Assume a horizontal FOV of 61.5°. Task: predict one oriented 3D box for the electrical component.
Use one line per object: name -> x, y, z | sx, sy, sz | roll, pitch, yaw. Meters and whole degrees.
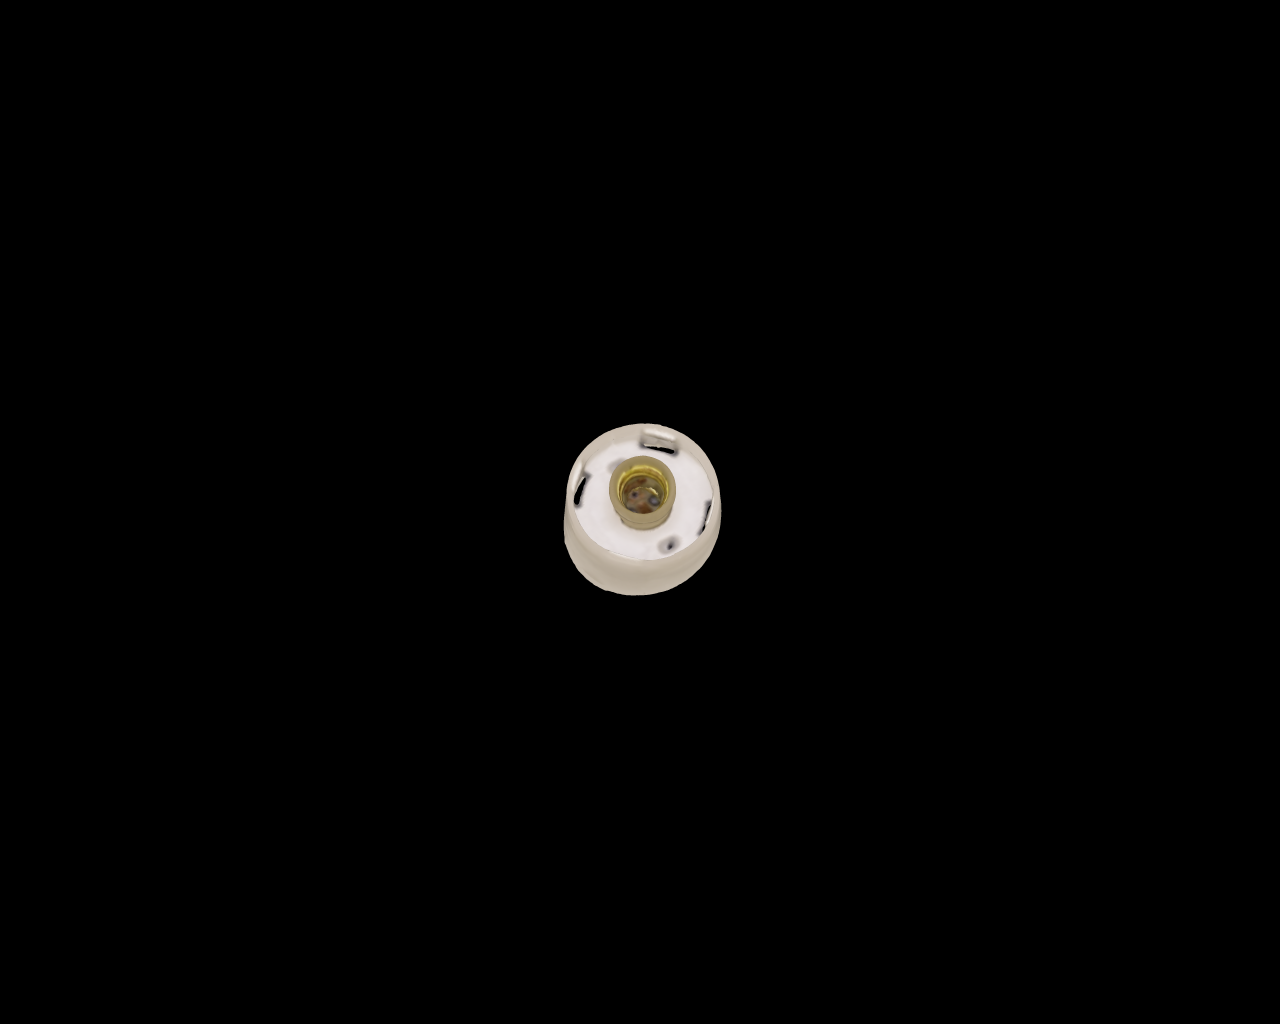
electrical component -> 0.001, -0.003, 0.650 | 0.099, 0.099, 0.064 | 0, -23, 0
